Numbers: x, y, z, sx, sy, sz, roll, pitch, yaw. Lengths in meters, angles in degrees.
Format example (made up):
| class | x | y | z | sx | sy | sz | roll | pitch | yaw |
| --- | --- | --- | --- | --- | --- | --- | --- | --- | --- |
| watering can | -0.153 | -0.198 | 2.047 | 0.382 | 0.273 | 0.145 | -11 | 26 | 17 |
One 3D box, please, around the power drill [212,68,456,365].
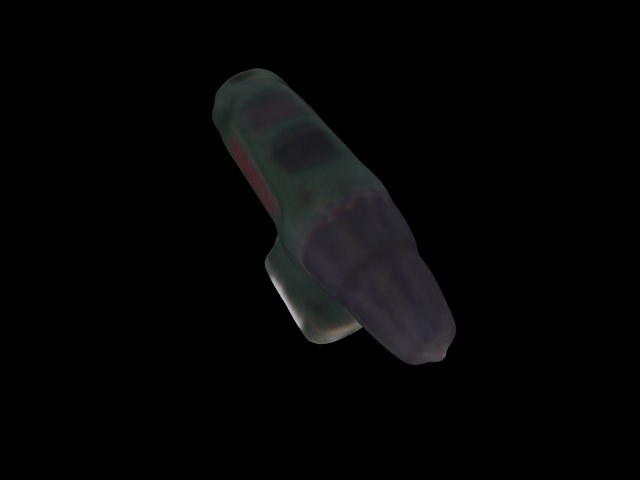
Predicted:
| class | x | y | z | sx | sy | sz | roll | pitch | yaw |
| --- | --- | --- | --- | --- | --- | --- | --- | --- | --- |
| power drill | 0.004 | 0.001 | 0.400 | 0.076 | 0.208 | 0.229 | -30 | 70 | -11 |
